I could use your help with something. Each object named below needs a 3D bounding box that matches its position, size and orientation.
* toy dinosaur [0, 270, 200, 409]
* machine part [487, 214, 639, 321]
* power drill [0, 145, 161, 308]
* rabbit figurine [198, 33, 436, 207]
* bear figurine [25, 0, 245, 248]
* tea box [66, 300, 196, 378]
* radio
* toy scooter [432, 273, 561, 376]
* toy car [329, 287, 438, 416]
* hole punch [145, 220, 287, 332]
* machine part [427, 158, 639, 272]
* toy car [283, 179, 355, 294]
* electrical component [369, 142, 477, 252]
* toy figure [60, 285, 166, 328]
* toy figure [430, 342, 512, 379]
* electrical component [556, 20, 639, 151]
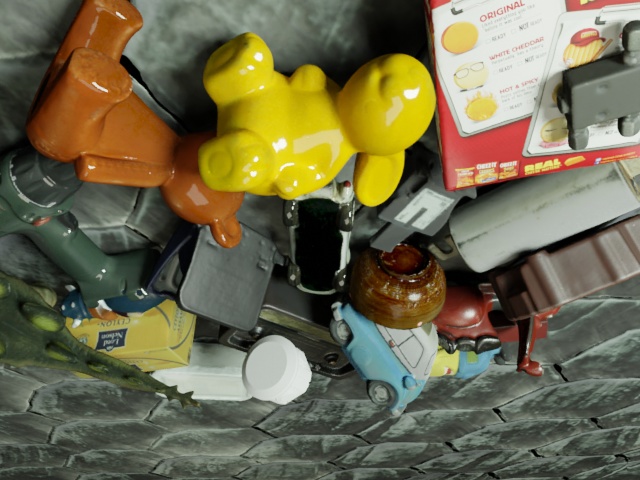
[{"bbox_3d":[-0.356,0.082,0.586,0.471,0.105,0.199,27,164,-20],"label":"toy dinosaur"},{"bbox_3d":[0.268,0.028,0.574,0.179,0.056,0.179,-22,170,-4],"label":"machine part"},{"bbox_3d":[-0.262,-0.011,0.570,0.232,0.086,0.207,-13,145,19],"label":"power drill"},{"bbox_3d":[0.012,-0.084,0.423,0.173,0.122,0.162,-13,153,29],"label":"rabbit figurine"},{"bbox_3d":[-0.125,-0.082,0.442,0.195,0.120,0.132,25,133,-32],"label":"bear figurine"},{"bbox_3d":[-0.264,0.127,0.739,0.170,0.098,0.068,-10,143,10],"label":"tea box"},{"bbox_3d":[-0.019,0.121,0.747,0.229,0.073,0.131,26,135,-28],"label":"radio"},{"bbox_3d":[0.217,0.107,0.677,0.184,0.135,0.075,-3,145,7],"label":"toy scooter"},{"bbox_3d":[0.089,0.119,0.655,0.103,0.109,0.161,-31,95,23],"label":"toy car"},{"bbox_3d":[-0.121,0.033,0.610,0.142,0.115,0.092,30,161,-36],"label":"hole punch"},{"bbox_3d":[0.220,-0.031,0.539,0.243,0.079,0.079,-30,134,33],"label":"machine part"},{"bbox_3d":[-0.001,-0.002,0.600,0.074,0.056,0.201,6,142,4],"label":"toy car"},{"bbox_3d":[0.096,-0.038,0.556,0.075,0.048,0.119,16,141,-20],"label":"electrical component"},{"bbox_3d":[-0.266,0.074,0.695,0.155,0.064,0.057,-15,143,20],"label":"toy figure"},{"bbox_3d":[0.185,0.161,0.797,0.180,0.089,0.082,-5,130,-7],"label":"toy figure"},{"bbox_3d":[0.197,-0.103,0.369,0.063,0.021,0.093,-14,141,15],"label":"electrical component"}]
